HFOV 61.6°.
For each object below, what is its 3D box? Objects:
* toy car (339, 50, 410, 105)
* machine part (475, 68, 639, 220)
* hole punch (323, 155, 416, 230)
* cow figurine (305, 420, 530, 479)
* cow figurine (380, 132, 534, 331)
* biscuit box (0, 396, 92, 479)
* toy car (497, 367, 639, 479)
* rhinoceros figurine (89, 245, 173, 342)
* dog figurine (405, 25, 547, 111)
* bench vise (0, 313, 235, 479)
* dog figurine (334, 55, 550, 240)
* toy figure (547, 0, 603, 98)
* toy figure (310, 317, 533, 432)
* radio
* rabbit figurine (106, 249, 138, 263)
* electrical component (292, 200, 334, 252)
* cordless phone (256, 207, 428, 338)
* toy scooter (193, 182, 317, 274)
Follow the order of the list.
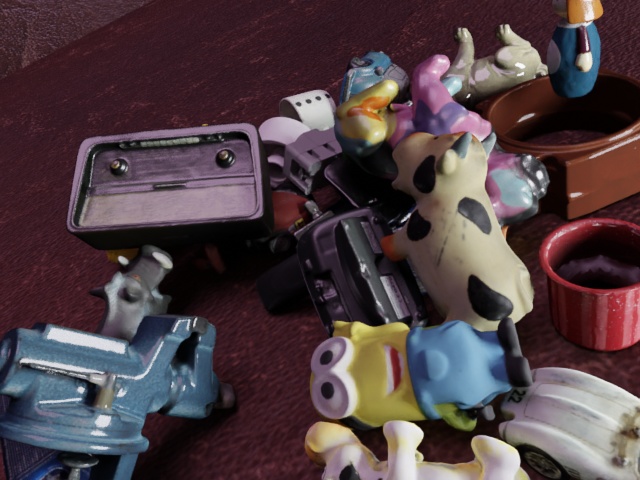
[{"bbox_3d":[0.100,-0.254,0.912,0.103,0.109,0.162,22,38,15],"label":"toy car"},{"bbox_3d":[0.297,-0.126,0.653,0.201,0.087,0.201,-21,36,-4],"label":"machine part"},{"bbox_3d":[0.075,-0.055,0.685,0.142,0.092,0.116,-34,64,-22],"label":"hole punch"},{"bbox_3d":[0.058,0.187,0.386,0.168,0.068,0.098,-1,47,27],"label":"cow figurine"},{"bbox_3d":[0.123,-0.012,0.483,0.085,0.195,0.127,-7,-24,-49],"label":"cow figurine"},{"bbox_3d":[-0.294,0.184,0.562,0.063,0.059,0.203,-32,37,-18],"label":"biscuit box"},{"bbox_3d":[0.223,0.146,0.363,0.202,0.056,0.073,16,50,39],"label":"toy car"},{"bbox_3d":[-0.218,0.093,0.600,0.073,0.112,0.190,-4,47,24],"label":"rhinoceros figurine"},{"bbox_3d":[0.228,-0.210,0.801,0.173,0.121,0.190,14,63,42],"label":"dog figurine"},{"bbox_3d":[-0.178,0.174,0.455,0.129,0.223,0.240,0,71,33],"label":"bench vise"},{"bbox_3d":[0.130,-0.075,0.583,0.192,0.108,0.219,-24,74,17],"label":"dog figurine"},{"bbox_3d":[0.286,-0.237,0.597,0.058,0.154,0.064,-27,37,-14],"label":"toy figure"},{"bbox_3d":[0.076,0.114,0.440,0.180,0.089,0.082,-13,33,17],"label":"toy figure"},{"bbox_3d":[-0.173,-0.064,0.645,0.230,0.073,0.131,-4,70,3],"label":"radio"},{"bbox_3d":[-0.230,-0.059,0.774,0.173,0.162,0.122,-5,58,-24],"label":"rabbit figurine"},{"bbox_3d":[-0.001,-0.002,0.651,0.063,0.021,0.094,-32,77,-17],"label":"electrical component"},{"bbox_3d":[0.006,0.062,0.562,0.184,0.146,0.088,-32,-15,36],"label":"cordless phone"},{"bbox_3d":[-0.096,-0.010,0.704,0.184,0.075,0.135,-2,40,28],"label":"toy scooter"}]
